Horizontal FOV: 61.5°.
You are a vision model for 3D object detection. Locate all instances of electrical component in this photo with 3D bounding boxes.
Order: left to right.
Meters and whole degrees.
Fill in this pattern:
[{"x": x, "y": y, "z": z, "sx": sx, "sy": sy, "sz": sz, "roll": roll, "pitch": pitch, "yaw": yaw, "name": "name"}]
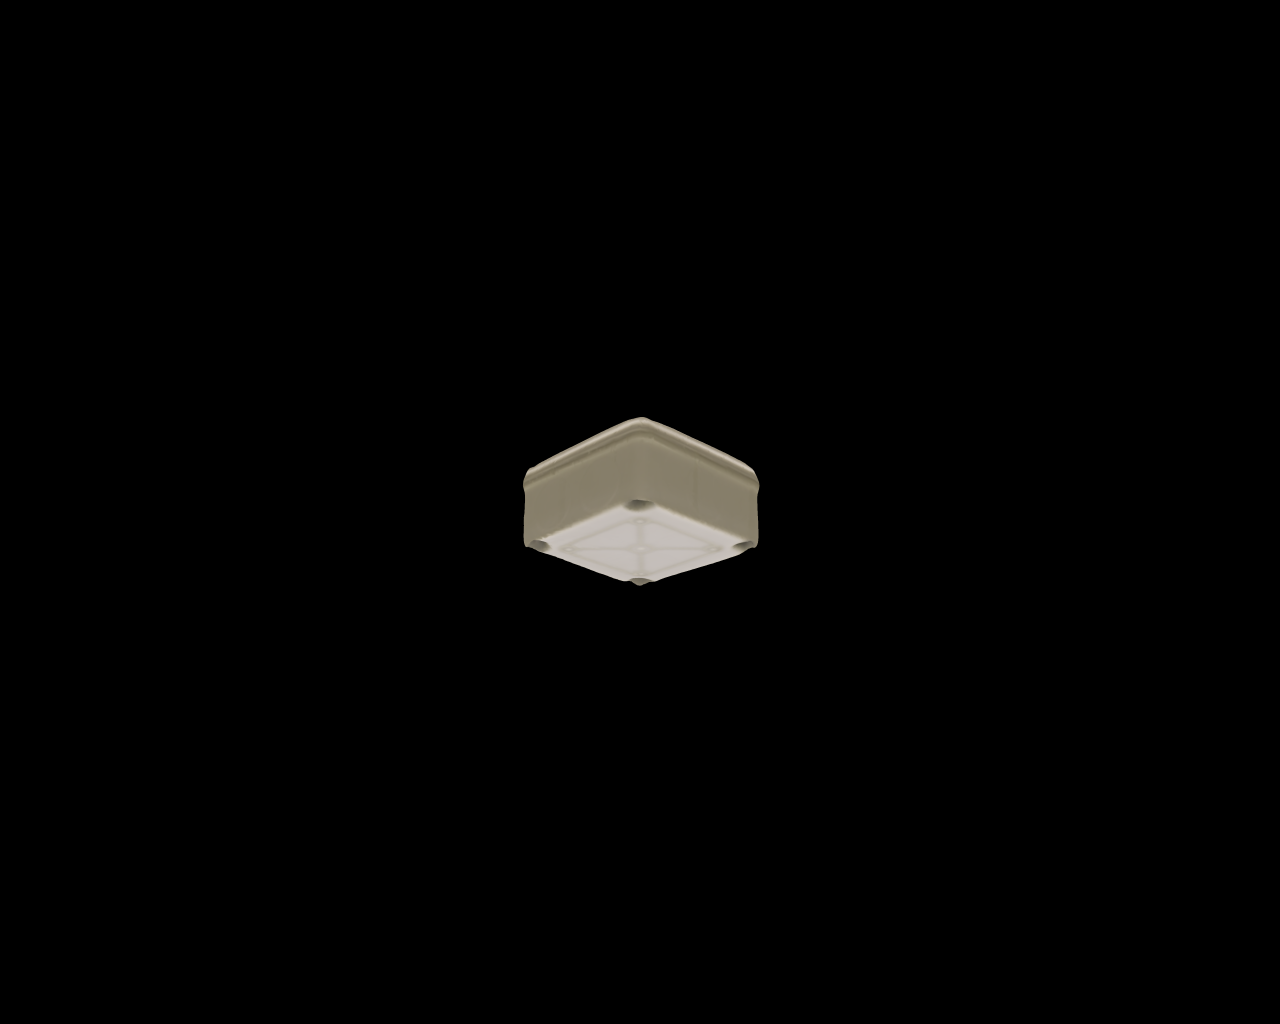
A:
[{"x": 0.001, "y": -0.003, "z": 0.650, "sx": 0.108, "sy": 0.056, "sz": 0.109, "roll": -21, "pitch": -31, "yaw": 40, "name": "electrical component"}]
